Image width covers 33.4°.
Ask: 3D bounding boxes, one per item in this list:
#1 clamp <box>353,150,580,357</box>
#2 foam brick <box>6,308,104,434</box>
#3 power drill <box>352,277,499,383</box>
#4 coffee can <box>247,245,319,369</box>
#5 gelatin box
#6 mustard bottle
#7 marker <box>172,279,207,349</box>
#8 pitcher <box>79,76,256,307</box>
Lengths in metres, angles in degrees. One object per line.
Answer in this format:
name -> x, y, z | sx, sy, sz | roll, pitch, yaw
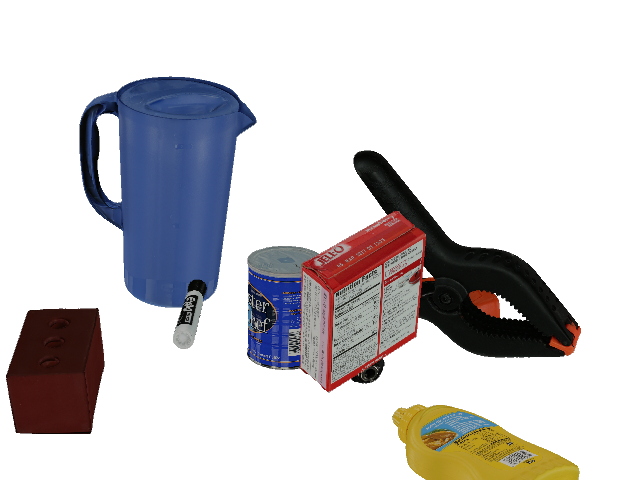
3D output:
clamp -> 0.097, 0.026, 0.805 | 0.210, 0.165, 0.036 | 19, 40, 15
foam brick -> -0.182, 0.090, 0.740 | 0.053, 0.051, 0.078 | -1, 31, -3
power drill -> 0.088, 0.080, 1.117 | 0.187, 0.057, 0.184 | -6, 28, -14
coffee can -> -0.048, 0.090, 1.449 | 0.103, 0.140, 0.103 | 1, 20, -1
gelatin box -> 0.024, 0.035, 0.621 | 0.073, 0.089, 0.030 | -29, 49, -29
mustard bottle -> 0.136, 0.198, 0.987 | 0.096, 0.058, 0.192 | -16, 25, -35
marker -> -0.121, 0.066, 1.000 | 0.020, 0.020, 0.121 | 0, 21, 0
pitcher -> -0.172, -0.053, 1.186 | 0.149, 0.243, 0.144 | 27, 33, 35
